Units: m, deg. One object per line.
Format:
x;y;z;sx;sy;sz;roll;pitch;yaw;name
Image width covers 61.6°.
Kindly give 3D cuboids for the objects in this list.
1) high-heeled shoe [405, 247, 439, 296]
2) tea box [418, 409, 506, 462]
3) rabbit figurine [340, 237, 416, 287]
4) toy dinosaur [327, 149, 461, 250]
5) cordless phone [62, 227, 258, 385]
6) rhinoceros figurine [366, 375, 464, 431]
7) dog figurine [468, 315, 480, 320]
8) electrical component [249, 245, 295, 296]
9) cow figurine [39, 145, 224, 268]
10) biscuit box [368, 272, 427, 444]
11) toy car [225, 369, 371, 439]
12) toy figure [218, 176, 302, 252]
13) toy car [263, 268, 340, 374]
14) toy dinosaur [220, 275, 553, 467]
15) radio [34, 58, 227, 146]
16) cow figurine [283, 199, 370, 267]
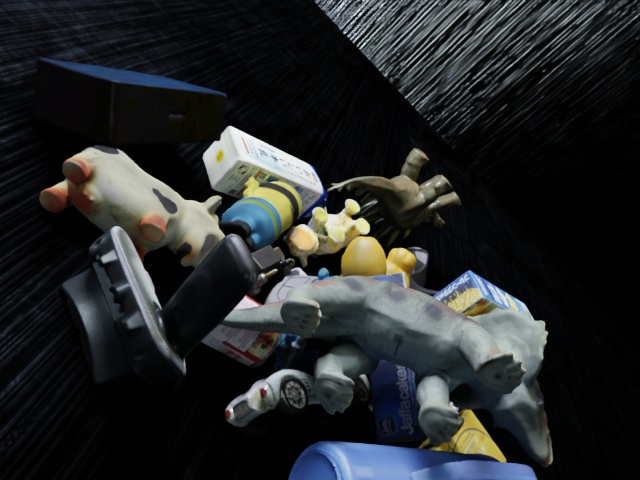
0.147;0.063;1.064;0.145;0.086;0.249;8;16;-9;high-heeled shoe
0.190;0.312;0.744;0.098;0.068;0.169;54;25;13;tea box
0.068;0.064;0.821;0.173;0.122;0.162;67;39;-60;rabbit figurine
0.165;-0.076;1.088;0.105;0.198;0.471;53;14;29;toy dinosaur
-0.137;0.033;0.475;0.088;0.184;0.147;2;52;-52;cordless phone
0.108;0.187;0.721;0.190;0.112;0.073;50;-4;19;rhinoceros figurine
0.307;0.217;0.954;0.219;0.191;0.109;7;39;-34;dog figurine
-0.077;0.043;0.680;0.045;0.078;0.102;47;22;8;electrical component
-0.190;-0.032;0.606;0.195;0.085;0.127;37;29;-15;cow figurine
0.090;0.145;0.665;0.062;0.059;0.202;61;22;-68;biscuit box
-0.017;0.176;0.597;0.201;0.073;0.056;16;44;-50;toy car
-0.084;-0.027;0.760;0.089;0.082;0.180;19;24;4;toy figure
-0.023;0.099;0.682;0.103;0.109;0.161;30;34;14;toy car
0.077;0.099;0.568;0.405;0.131;0.192;22;14;8;toy dinosaur
-0.232;-0.172;0.682;0.131;0.073;0.229;19;16;18;radio
-0.004;-0.004;0.872;0.167;0.098;0.068;-19;73;-43;cow figurine
